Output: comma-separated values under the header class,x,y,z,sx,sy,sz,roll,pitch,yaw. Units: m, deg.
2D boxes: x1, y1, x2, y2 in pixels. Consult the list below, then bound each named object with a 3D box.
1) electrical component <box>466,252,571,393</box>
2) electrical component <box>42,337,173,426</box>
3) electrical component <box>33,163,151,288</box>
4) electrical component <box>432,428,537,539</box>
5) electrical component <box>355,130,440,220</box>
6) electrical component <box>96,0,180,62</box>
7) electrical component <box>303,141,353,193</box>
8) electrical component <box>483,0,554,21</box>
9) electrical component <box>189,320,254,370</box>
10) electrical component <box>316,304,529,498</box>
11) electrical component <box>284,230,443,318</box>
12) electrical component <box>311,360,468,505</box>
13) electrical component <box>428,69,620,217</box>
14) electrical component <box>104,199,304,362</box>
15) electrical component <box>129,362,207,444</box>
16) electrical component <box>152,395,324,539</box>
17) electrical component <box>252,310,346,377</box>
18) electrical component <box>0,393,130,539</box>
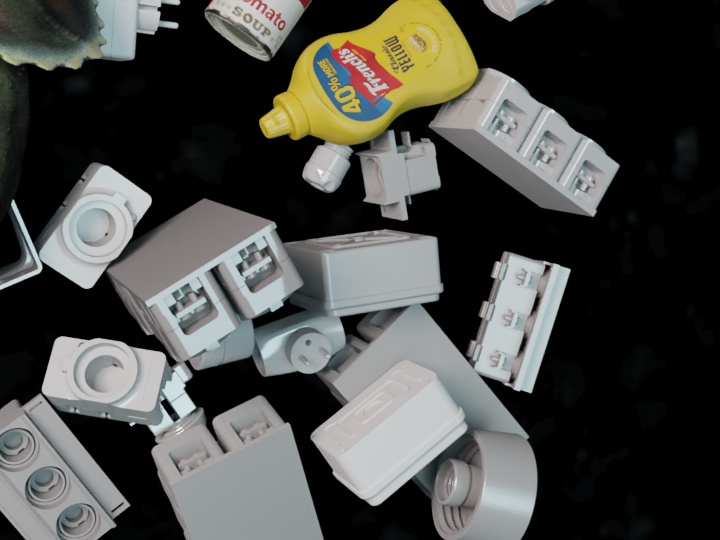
class,x,y,z,sx,sy,sz,roll,pitch,yaw
electrical component,0.148,0.047,1.027,0.063,0.079,0.121,17,91,-3
electrical component,-0.202,0.088,0.862,0.089,0.055,0.050,9,68,1
electrical component,-0.214,-0.036,0.861,0.050,0.056,0.089,37,83,-24
electrical component,0.101,0.190,0.941,0.060,0.108,0.108,16,92,-19
electrical component,0.036,-0.089,0.969,0.064,0.042,0.081,-15,105,-22
electrical component,-0.180,-0.208,0.852,0.076,0.047,0.083,2,98,-24
electrical component,-0.023,-0.100,0.946,0.035,0.035,0.061,33,83,-24
electrical component,0.139,-0.268,0.964,0.051,0.080,0.080,-31,109,-10
electrical component,-0.121,0.054,0.918,0.047,0.055,0.055,-9,102,-26
electrical component,0.057,0.124,1.002,0.105,0.060,0.186,-44,112,-11
electrical component,0.000,0.000,0.932,0.109,0.109,0.056,-8,99,-22
electrical component,0.025,0.137,0.913,0.113,0.078,0.057,-38,108,-14
electrical component,0.153,-0.117,0.989,0.150,0.089,0.061,32,85,-24
electrical component,-0.126,0.005,0.834,0.105,0.186,0.060,-33,110,-15
electrical component,-0.163,0.119,0.915,0.066,0.048,0.055,-35,103,-15
electrical component,-0.099,0.209,0.923,0.105,0.060,0.186,-25,125,-18
electrical component,-0.049,0.066,0.934,0.077,0.079,0.043,-19,112,-17
electrical component,-0.257,0.167,0.872,0.079,0.063,0.121,-38,111,-14
